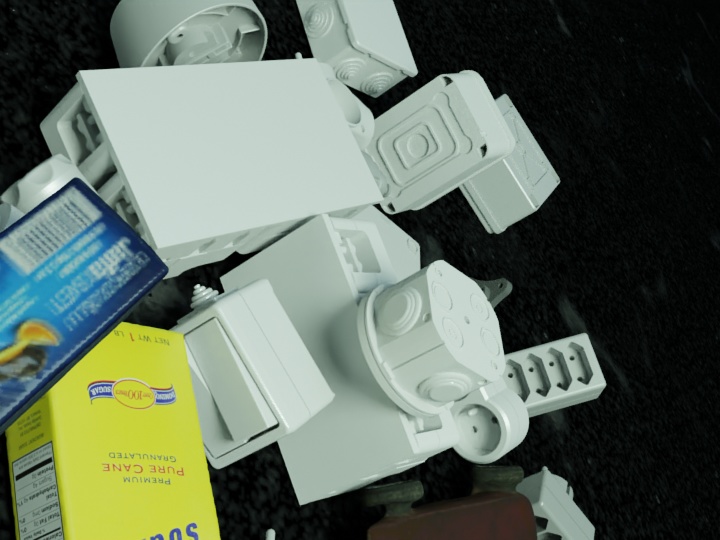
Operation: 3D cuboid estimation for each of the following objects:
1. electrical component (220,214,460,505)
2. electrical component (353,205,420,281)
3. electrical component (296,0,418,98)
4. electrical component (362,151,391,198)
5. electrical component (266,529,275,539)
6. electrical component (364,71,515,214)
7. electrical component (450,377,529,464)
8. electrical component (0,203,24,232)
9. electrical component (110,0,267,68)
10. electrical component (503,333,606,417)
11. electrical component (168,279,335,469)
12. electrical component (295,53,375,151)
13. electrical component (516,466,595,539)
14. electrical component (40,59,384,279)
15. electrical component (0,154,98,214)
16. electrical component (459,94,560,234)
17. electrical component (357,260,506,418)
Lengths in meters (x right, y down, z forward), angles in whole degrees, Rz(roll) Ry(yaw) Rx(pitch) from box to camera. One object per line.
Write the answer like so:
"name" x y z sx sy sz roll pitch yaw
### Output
"electrical component" -0.012 0.053 0.656 0.062 0.089 0.150 2 63 -56
"electrical component" 0.000 0.000 0.761 0.100 0.048 0.099 38 37 -33
"electrical component" -0.005 -0.205 0.932 0.100 0.048 0.099 14 53 -51
"electrical component" -0.004 -0.072 0.826 0.078 0.040 0.040 20 48 -48
"electrical component" -0.042 0.171 0.551 0.066 0.047 0.076 38 37 -33
"electrical component" 0.060 -0.103 0.877 0.057 0.113 0.078 -19 81 -57
"electrical component" 0.084 0.073 0.818 0.074 0.052 0.138 -13 75 -59
"electrical component" -0.173 -0.009 0.516 0.081 0.043 0.043 39 36 -32
"electrical component" -0.108 -0.142 0.681 0.099 0.099 0.064 5 54 -55
"electrical component" 0.149 0.095 0.886 0.075 0.083 0.047 88 -14 -68
"electrical component" -0.072 0.052 0.595 0.096 0.062 0.061 60 30 0
"electrical component" -0.033 -0.133 0.832 0.077 0.044 0.079 17 50 -50
"electrical component" 0.141 0.181 0.816 0.065 0.047 0.076 51 31 -15
"electrical component" -0.086 -0.063 0.649 0.186 0.060 0.105 -16 77 -48
"electrical component" -0.153 -0.026 0.561 0.062 0.043 0.043 53 31 -13
"electrical component" 0.135 -0.104 1.046 0.108 0.056 0.109 57 30 -5
"electrical component" 0.040 0.038 0.603 0.080 0.051 0.080 36 37 -34
